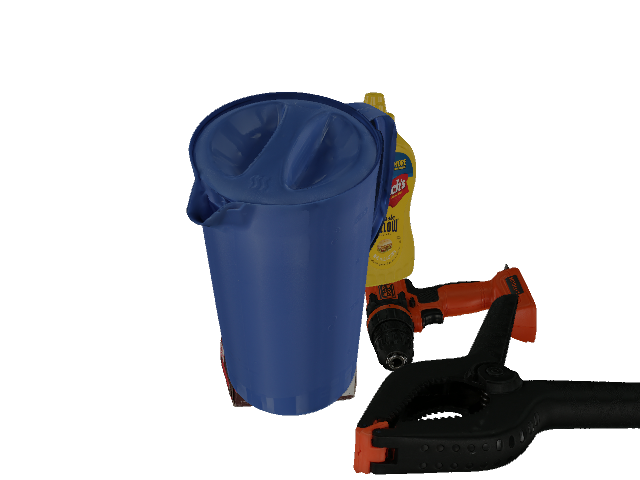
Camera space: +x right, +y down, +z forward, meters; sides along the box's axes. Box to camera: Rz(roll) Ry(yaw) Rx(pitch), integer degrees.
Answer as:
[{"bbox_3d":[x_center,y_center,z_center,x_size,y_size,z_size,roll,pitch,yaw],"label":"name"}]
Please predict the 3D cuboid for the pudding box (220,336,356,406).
[{"bbox_3d":[-0.031,0.114,0.971,0.113,0.039,0.090,-1,17,-12],"label":"pudding box"}]

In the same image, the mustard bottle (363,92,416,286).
[{"bbox_3d":[0.052,-0.052,1.074,0.096,0.192,0.058,-8,18,-29],"label":"mustard bottle"}]

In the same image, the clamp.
[{"bbox_3d":[0.100,0.088,0.641,0.209,0.036,0.165,-12,26,-28],"label":"clamp"}]

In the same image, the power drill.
[{"bbox_3d":[0.145,0.085,1.208,0.187,0.057,0.184,-3,27,-1],"label":"power drill"}]

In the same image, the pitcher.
[{"bbox_3d":[-0.016,0.014,0.817,0.149,0.243,0.145,0,42,0],"label":"pitcher"}]
